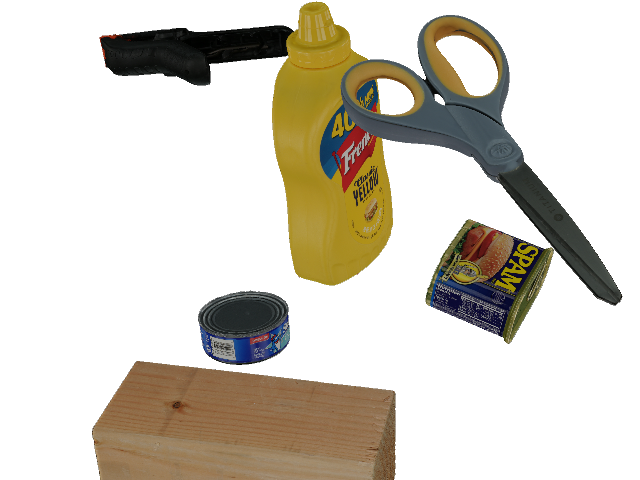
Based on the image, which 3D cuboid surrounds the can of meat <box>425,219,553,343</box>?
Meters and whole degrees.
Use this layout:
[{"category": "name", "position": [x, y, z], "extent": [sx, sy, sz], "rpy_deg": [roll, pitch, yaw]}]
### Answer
[{"category": "can of meat", "position": [0.154, 0.034, 0.973], "extent": [0.084, 0.057, 0.102], "rpy_deg": [23, 45, 18]}]

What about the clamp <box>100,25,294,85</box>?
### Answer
[{"category": "clamp", "position": [-0.106, -0.155, 0.868], "extent": [0.172, 0.039, 0.120], "rpy_deg": [16, 25, 42]}]

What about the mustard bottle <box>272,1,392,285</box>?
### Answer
[{"category": "mustard bottle", "position": [0.007, -0.070, 0.724], "extent": [0.058, 0.191, 0.096], "rpy_deg": [16, 43, 30]}]

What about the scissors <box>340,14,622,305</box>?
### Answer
[{"category": "scissors", "position": [0.066, -0.039, 0.509], "extent": [0.096, 0.202, 0.016], "rpy_deg": [-12, -42, 3]}]

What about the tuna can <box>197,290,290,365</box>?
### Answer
[{"category": "tuna can", "position": [-0.071, 0.082, 1.011], "extent": [0.086, 0.034, 0.086], "rpy_deg": [-4, 25, 2]}]

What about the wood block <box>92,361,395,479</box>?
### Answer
[{"category": "wood block", "position": [-0.052, 0.160, 0.798], "extent": [0.206, 0.090, 0.090], "rpy_deg": [5, 31, 13]}]
